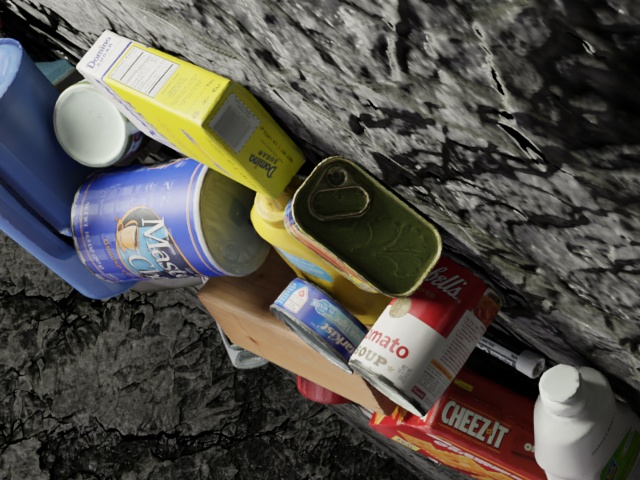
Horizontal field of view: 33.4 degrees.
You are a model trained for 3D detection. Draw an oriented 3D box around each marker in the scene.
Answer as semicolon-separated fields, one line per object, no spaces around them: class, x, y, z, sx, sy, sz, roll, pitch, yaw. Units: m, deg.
marker;0.129;0.077;0.869;0.121;0.020;0.020;28;167;37

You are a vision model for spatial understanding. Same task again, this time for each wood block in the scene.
wood block;-0.005;0.075;1.010;0.206;0.090;0.090;20;152;39

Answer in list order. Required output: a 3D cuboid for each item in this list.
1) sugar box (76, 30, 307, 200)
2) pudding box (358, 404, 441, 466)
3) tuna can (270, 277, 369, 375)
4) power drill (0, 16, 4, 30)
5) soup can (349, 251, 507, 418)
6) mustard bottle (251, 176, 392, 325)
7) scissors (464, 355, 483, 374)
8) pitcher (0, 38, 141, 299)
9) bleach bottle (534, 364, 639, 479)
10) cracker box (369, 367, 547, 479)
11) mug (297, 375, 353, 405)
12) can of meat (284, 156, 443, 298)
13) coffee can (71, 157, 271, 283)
sugar box;-0.098;-0.093;0.778;0.176;0.048;0.093;24;164;45
pudding box;0.114;0.185;1.209;0.114;0.090;0.039;31;169;27
tuna can;0.003;0.068;0.854;0.086;0.033;0.086;38;170;8
power drill;-0.402;-0.251;1.058;0.187;0.057;0.185;37;167;-18
soup can;0.076;0.065;0.756;0.068;0.102;0.068;36;171;7
mustard bottle;-0.005;0.001;0.858;0.096;0.058;0.191;36;171;32
scissors;0.082;0.087;1.078;0.202;0.016;0.096;31;168;31
pitcher;-0.247;-0.047;0.963;0.145;0.149;0.242;2;144;39
bleach bottle;0.213;0.162;0.802;0.068;0.102;0.250;12;150;36
cracker box;0.153;0.183;1.016;0.164;0.072;0.214;25;168;-6
mug;0.022;0.132;1.228;0.093;0.081;0.117;16;-156;35
can of meat;0.025;-0.006;0.734;0.102;0.057;0.084;38;173;-5
coffee can;-0.124;-0.017;0.903;0.141;0.102;0.102;-4;147;32
